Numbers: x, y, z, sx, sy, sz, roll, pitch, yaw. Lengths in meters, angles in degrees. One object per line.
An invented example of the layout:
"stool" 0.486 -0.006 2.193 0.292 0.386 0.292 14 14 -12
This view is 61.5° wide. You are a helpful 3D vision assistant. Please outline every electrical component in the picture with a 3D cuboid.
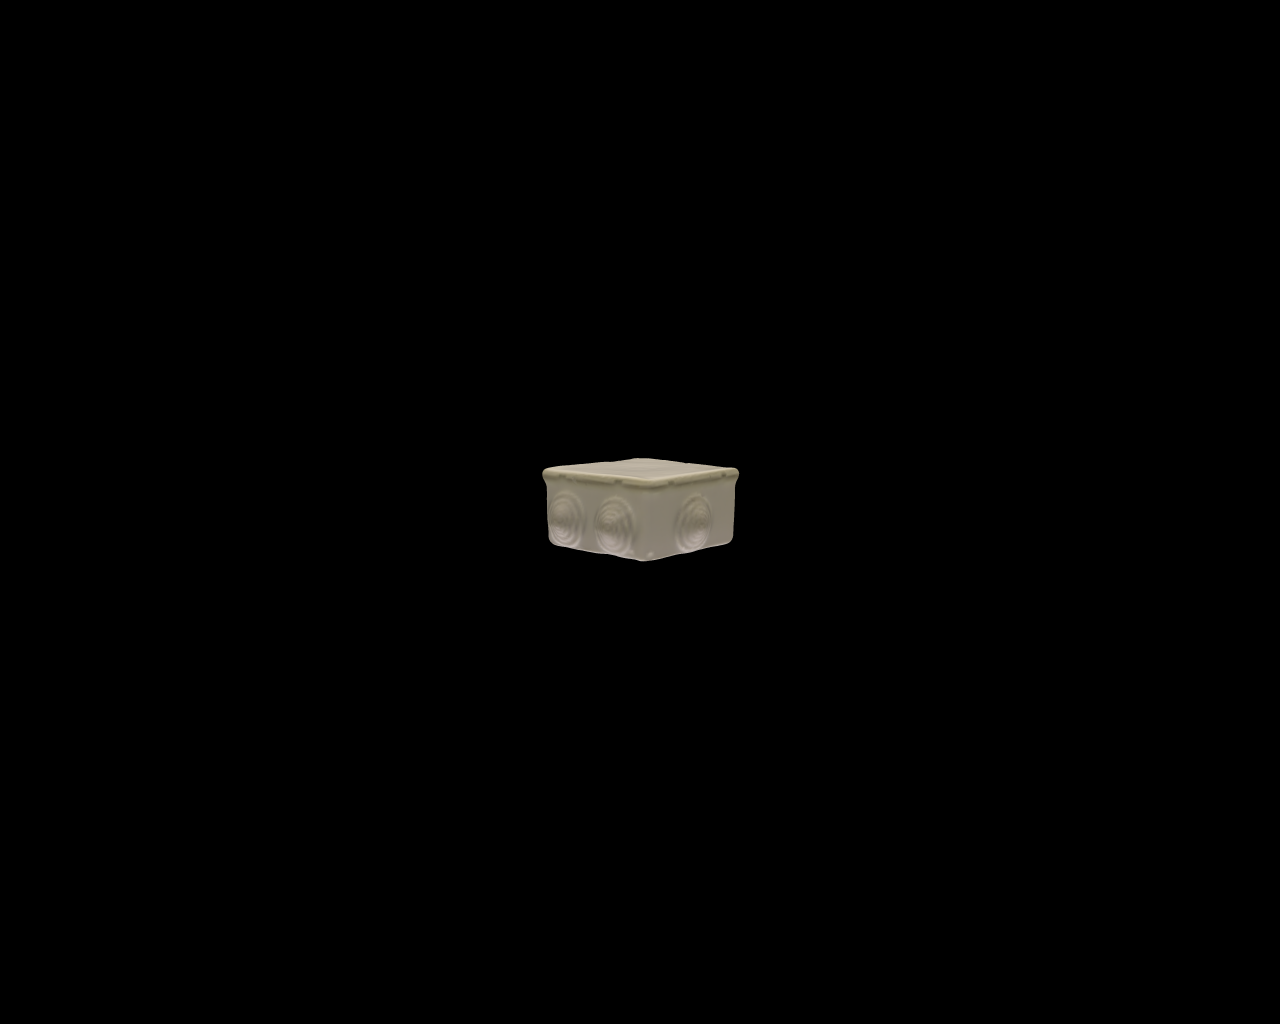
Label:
"electrical component" 0.001 -0.003 0.650 0.100 0.048 0.100 8 12 43
